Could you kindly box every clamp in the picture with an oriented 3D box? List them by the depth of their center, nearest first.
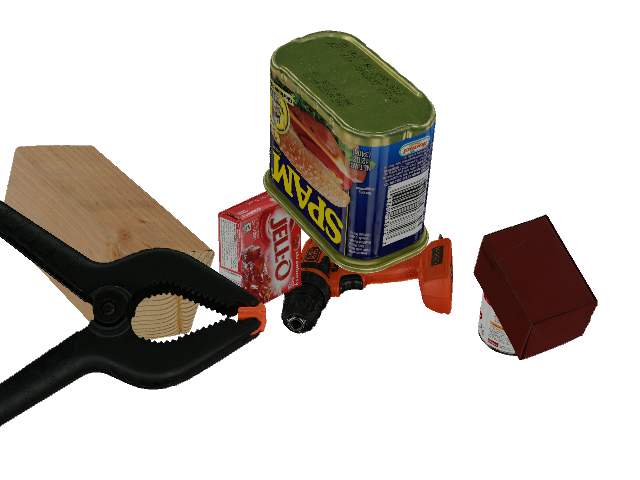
[{"bbox_3d":[-0.142,0.041,0.701,0.210,0.164,0.036,-6,-20,-4],"label":"clamp"}]

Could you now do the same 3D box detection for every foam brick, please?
[{"bbox_3d":[0.148,0.032,0.742,0.051,0.078,0.053,-17,-30,-11],"label":"foam brick"}]

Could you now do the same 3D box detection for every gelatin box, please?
[{"bbox_3d":[-0.049,0.008,0.882,0.030,0.089,0.073,22,33,35],"label":"gelatin box"}]

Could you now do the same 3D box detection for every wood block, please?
[{"bbox_3d":[-0.202,-0.002,0.985,0.090,0.091,0.206,-6,34,-45],"label":"wood block"}]

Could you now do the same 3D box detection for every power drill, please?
[{"bbox_3d":[0.055,0.047,1.208,0.188,0.057,0.184,0,29,10],"label":"power drill"}]

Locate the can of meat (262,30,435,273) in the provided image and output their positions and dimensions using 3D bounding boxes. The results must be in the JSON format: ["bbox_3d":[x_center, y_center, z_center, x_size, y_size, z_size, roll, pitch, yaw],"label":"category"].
[{"bbox_3d":[0.014,-0.048,0.550,0.057,0.084,0.102,-21,47,-25],"label":"can of meat"}]

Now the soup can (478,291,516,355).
[{"bbox_3d":[0.190,0.052,1.026,0.068,0.102,0.068,1,37,-1],"label":"soup can"}]
